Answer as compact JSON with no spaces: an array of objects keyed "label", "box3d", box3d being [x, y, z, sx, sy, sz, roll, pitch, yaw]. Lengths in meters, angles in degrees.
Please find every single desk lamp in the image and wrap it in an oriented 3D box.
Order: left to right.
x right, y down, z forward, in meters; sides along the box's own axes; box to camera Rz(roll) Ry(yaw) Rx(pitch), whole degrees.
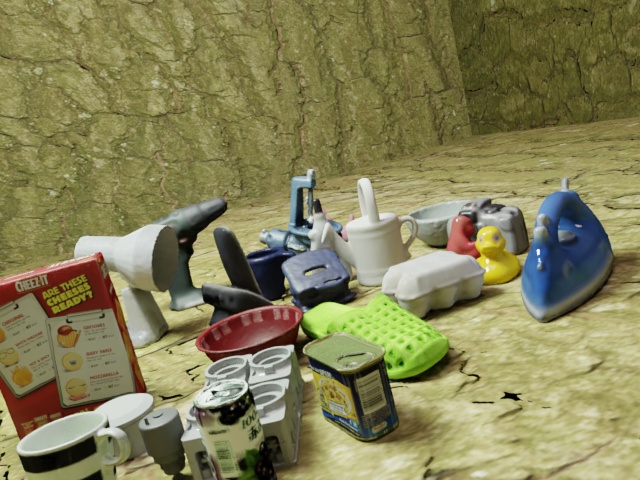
[{"label":"desk lamp","box3d":[-0.346,0.084,1.042,0.203,0.214,0.118,-11,12,11]}]

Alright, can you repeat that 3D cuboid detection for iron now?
[{"label":"iron","box3d":[0.340,0.002,0.822,0.118,0.141,0.259,-5,14,35]}]

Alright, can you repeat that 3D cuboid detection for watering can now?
[{"label":"watering can","box3d":[0.092,-0.017,1.067,0.173,0.194,0.100,-18,13,-22]}]

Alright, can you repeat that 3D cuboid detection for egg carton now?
[{"label":"egg carton","box3d":[0.174,0.066,0.889,0.150,0.069,0.107,-18,12,-18]}]

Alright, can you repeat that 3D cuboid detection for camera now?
[{"label":"camera","box3d":[0.334,-0.036,1.106,0.142,0.101,0.137,-3,16,43]}]

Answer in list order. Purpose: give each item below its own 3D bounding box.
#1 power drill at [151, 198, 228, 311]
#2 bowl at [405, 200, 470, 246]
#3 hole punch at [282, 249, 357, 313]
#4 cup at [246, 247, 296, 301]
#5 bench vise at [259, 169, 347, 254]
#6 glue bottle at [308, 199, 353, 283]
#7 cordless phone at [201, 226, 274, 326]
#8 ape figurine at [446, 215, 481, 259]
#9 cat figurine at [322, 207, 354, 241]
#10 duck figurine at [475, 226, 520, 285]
[{"label":"power drill","box3d":[-0.285,0.035,1.219,0.230,0.208,0.075,-16,12,-12]},{"label":"bowl","box3d":[0.267,-0.030,1.222,0.167,0.075,0.167,-13,12,3]},{"label":"hole punch","box3d":[-0.003,0.070,1.020,0.109,0.091,0.101,-17,12,-15]},{"label":"cup","box3d":[-0.089,0.068,1.120,0.117,0.095,0.092,-8,13,26]},{"label":"bench vise","box3d":[-0.050,-0.037,1.257,0.207,0.220,0.121,-12,12,10]},{"label":"glue bottle","box3d":[0.010,0.004,1.112,0.078,0.173,0.037,-16,12,-11]},{"label":"cordless phone","box3d":[-0.157,0.062,1.002,0.094,0.185,0.147,-23,15,-38]},{"label":"ape figurine","box3d":[0.264,0.000,1.043,0.076,0.092,0.078,-12,12,7]},{"label":"cat figurine","box3d":[0.028,-0.024,1.363,0.128,0.118,0.067,-14,12,-2]},{"label":"duck figurine","box3d":[0.286,0.018,0.947,0.077,0.086,0.105,-8,13,25]}]
